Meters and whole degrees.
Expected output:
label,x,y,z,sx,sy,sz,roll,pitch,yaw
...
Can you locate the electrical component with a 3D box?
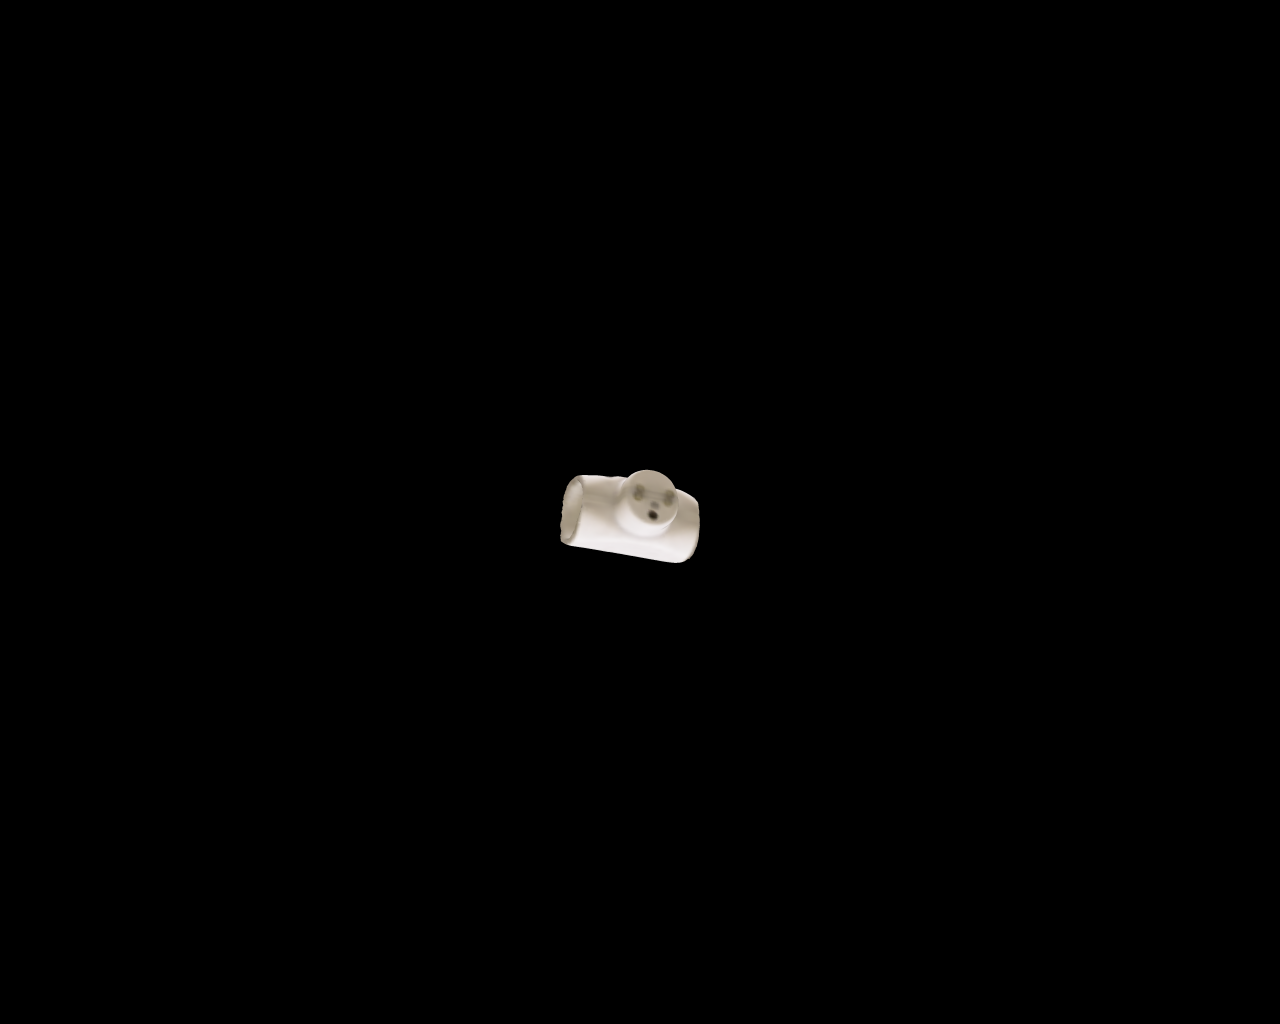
label,x,y,z,sx,sy,sz,roll,pitch,yaw
electrical component,0.001,-0.003,0.650,0.077,0.044,0.079,10,-28,-20
